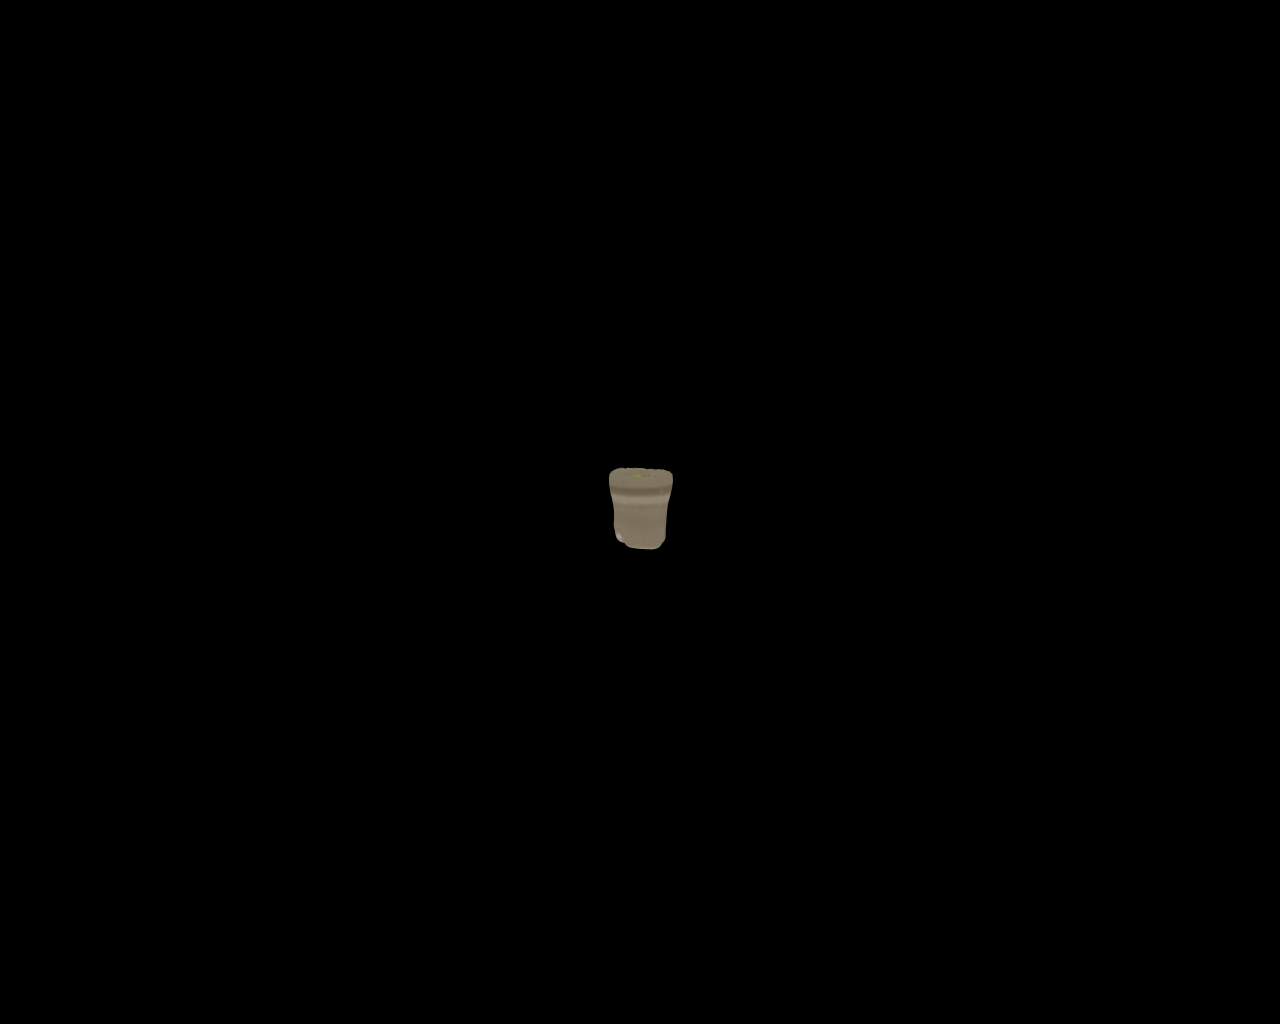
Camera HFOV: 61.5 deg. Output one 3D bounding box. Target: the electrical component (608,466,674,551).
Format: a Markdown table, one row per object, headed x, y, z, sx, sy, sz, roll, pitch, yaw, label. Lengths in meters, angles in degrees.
| x | y | z | sx | sy | sz | roll | pitch | yaw | label |
| --- | --- | --- | --- | --- | --- | --- | --- | --- | --- |
| 0.001 | -0.003 | 0.650 | 0.040 | 0.046 | 0.040 | 0 | 9 | 0 | electrical component |
